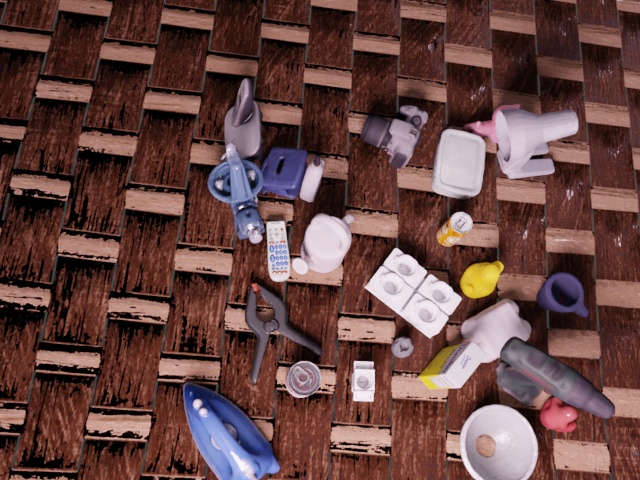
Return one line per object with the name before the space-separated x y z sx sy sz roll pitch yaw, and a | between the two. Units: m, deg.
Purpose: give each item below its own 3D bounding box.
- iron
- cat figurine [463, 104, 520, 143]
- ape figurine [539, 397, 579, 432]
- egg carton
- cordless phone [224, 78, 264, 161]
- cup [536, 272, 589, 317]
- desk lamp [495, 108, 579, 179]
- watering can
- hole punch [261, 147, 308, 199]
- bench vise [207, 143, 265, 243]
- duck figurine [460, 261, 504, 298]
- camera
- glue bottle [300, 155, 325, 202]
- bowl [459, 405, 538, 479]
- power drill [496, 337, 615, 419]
iron | -0.192 0.377 1.113 0.119 0.141 0.258 -39 81 -16
cat figurine | 0.433 -0.291 1.416 0.128 0.117 0.067 -14 75 -11
ape figurine | 0.521 0.376 1.231 0.076 0.092 0.078 -9 74 -10
egg carton | 0.394 0.204 1.281 0.150 0.069 0.107 -27 78 -14
cordless phone | -0.172 -0.266 1.295 0.094 0.185 0.147 -5 73 -9
cup | 0.549 0.136 1.308 0.117 0.095 0.092 44 73 7
desk lamp | 0.496 -0.236 1.356 0.203 0.213 0.118 -8 74 -9
watering can | 0.013 0.006 1.228 0.101 0.194 0.173 22 71 0
hole punch | -0.085 -0.160 1.322 0.101 0.091 0.109 17 71 -2
bench vise | -0.159 -0.107 1.228 0.122 0.219 0.207 -36 80 -16
duck figurine | 0.375 0.085 1.307 0.105 0.086 0.077 -35 80 -16
camera | 0.177 -0.269 1.385 0.137 0.101 0.143 23 71 0
glue bottle | -0.013 -0.149 1.285 0.037 0.173 0.078 20 71 0
bowl | 0.363 0.432 1.202 0.167 0.074 0.167 2 72 -7
power drill | 0.462 0.292 1.189 0.229 0.208 0.076 36 72 5
